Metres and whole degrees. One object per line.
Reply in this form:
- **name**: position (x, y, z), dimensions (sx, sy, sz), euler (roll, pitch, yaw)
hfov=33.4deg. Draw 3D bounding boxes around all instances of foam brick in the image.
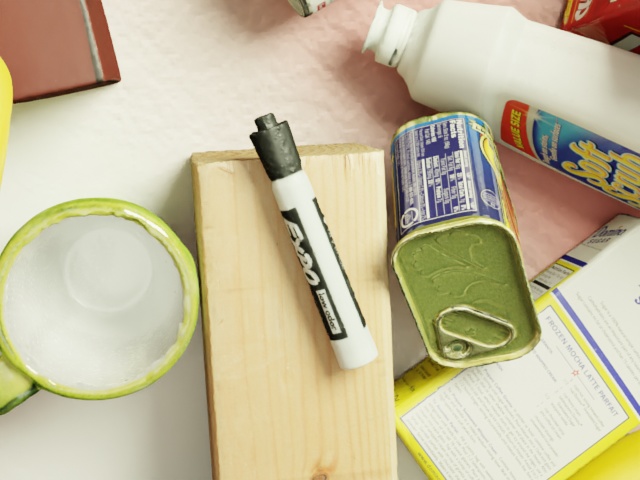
- **foam brick**: position (-0.130, -0.096, 0.514), dimensions (0.051, 0.078, 0.053), euler (-13, 99, -2)

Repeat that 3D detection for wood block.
- **wood block**: position (-0.014, 0.057, 0.543), dimensions (0.090, 0.090, 0.206), euler (-4, 98, -7)

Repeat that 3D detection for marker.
- **marker**: position (-0.003, 0.001, 0.479), dimensions (0.020, 0.020, 0.121), euler (-22, 101, -3)

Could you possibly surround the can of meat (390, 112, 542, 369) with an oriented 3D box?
- **can of meat**: position (0.070, -0.001, 0.528), dimensions (0.057, 0.084, 0.102), euler (-13, 134, 13)

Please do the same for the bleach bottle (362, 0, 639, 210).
- **bleach bottle**: position (0.142, -0.062, 0.549), dimensions (0.251, 0.102, 0.068), euler (21, 77, -1)

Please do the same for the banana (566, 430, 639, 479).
- **banana**: position (0.145, 0.154, 0.570), dimensions (0.198, 0.070, 0.037), euler (-38, 111, 2)

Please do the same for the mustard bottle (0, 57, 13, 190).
- **mustard bottle**: position (-0.174, -0.033, 0.471), dimensions (0.058, 0.096, 0.192), euler (-8, 137, -34)

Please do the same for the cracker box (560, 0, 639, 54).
- **cracker box**: position (0.226, -0.105, 0.480), dimensions (0.164, 0.214, 0.072), euler (19, 91, -9)

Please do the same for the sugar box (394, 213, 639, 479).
- **sugar box**: position (0.127, 0.074, 0.584), dimensions (0.176, 0.048, 0.093), euler (-36, 100, -4)

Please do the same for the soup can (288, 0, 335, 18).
- **soup can**: position (0.018, -0.164, 0.526), dimensions (0.102, 0.068, 0.068), euler (-32, 100, 0)
